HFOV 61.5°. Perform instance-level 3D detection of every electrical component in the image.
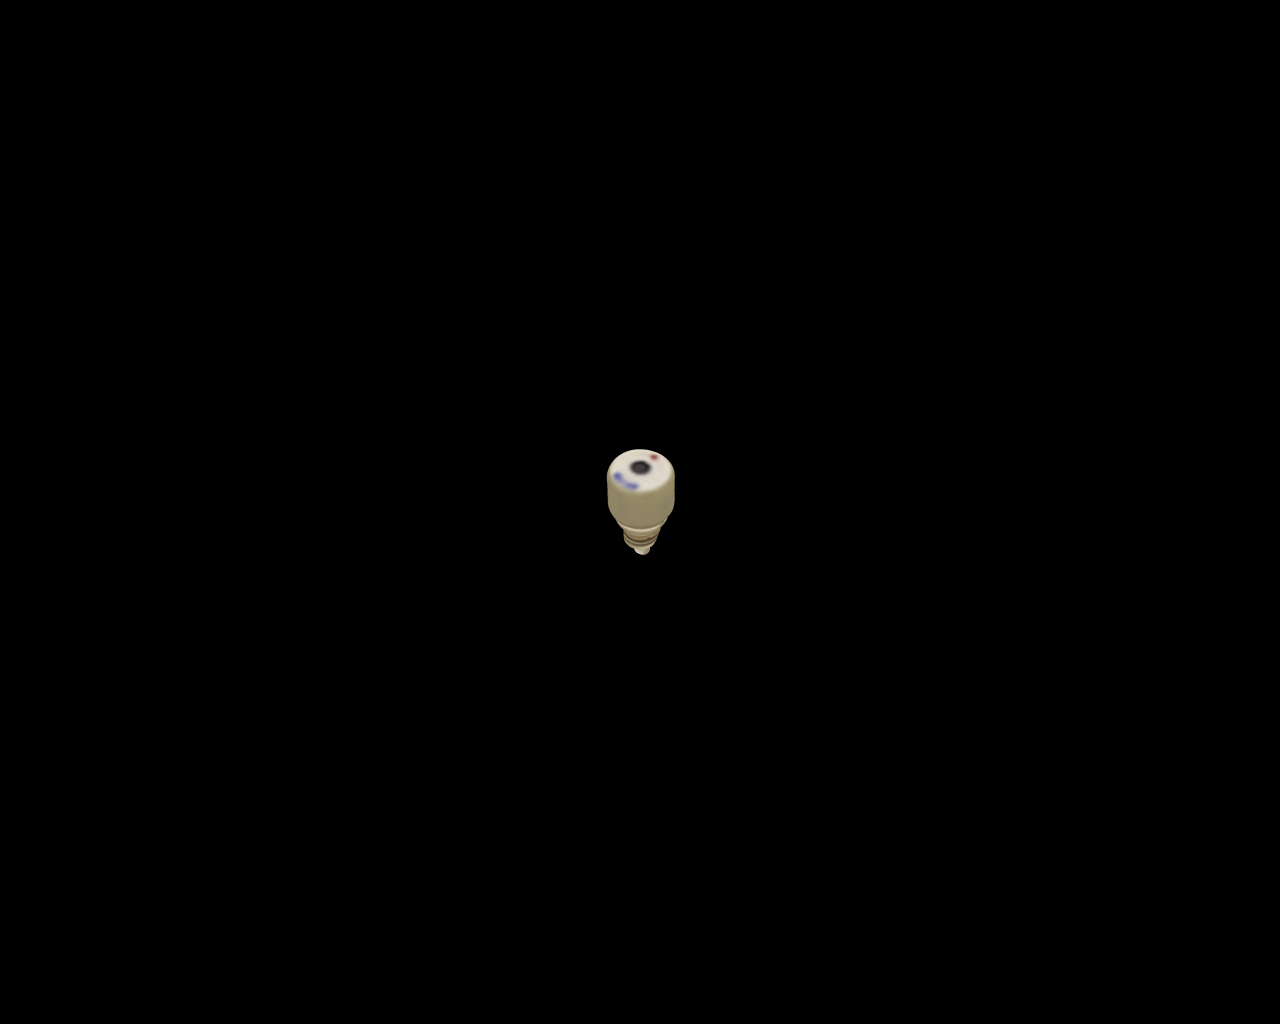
[{"bbox_3d":[0.001,-0.003,0.650,0.040,0.040,0.078,0,-44,0],"label":"electrical component"}]
